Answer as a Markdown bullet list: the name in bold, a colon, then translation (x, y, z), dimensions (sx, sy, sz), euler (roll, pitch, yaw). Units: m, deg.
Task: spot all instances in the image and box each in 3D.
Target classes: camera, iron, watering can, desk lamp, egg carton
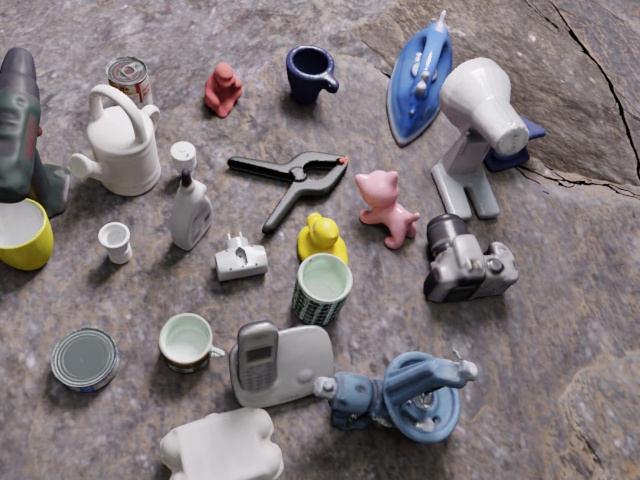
- **camera**: translation (0.239, 0.021, 0.941), dimensions (0.143, 0.101, 0.136), euler (-5, 61, -12)
- **iron**: translation (0.200, -0.318, 1.107), dimensions (0.118, 0.141, 0.258), euler (17, 59, 1)
- **watering can**: translation (-0.313, -0.156, 0.897), dimensions (0.101, 0.194, 0.173), euler (12, 59, -2)
- **desk lamp**: translation (0.277, -0.173, 0.994), dimensions (0.118, 0.213, 0.203), euler (-8, 62, -13)
- **egg carton**: translation (-0.128, 0.281, 0.748), dimensions (0.150, 0.069, 0.107), euler (-14, 63, -17)

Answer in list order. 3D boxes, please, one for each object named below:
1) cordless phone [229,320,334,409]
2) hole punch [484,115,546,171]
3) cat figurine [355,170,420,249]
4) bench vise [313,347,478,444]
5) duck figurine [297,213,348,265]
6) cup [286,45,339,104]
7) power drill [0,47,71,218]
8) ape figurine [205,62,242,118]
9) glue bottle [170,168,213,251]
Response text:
- **cordless phone**: translation (-0.048, 0.152, 0.768), dimensions (0.148, 0.185, 0.094), euler (-14, 63, -16)
- **hole punch**: translation (0.354, -0.201, 1.094), dimensions (0.109, 0.091, 0.101), euler (-19, 65, -19)
- **cat figurine**: translation (0.115, -0.064, 0.960), dimensions (0.127, 0.118, 0.067), euler (42, 62, 15)
- **bench vise**: translation (0.104, 0.206, 0.742), dimensions (0.208, 0.220, 0.121), euler (-9, 62, -14)
- **duck figurine**: translation (0.008, 0.003, 0.922), dimensions (0.078, 0.086, 0.104), euler (-25, 67, -21)
- **cup**: translation (-0.013, -0.298, 1.087), dimensions (0.117, 0.095, 0.092), euler (41, 62, 14)
- **power drill**: translation (-0.439, -0.136, 0.856), dimensions (0.076, 0.208, 0.229), euler (-2, 61, -10)
- **ape figurine**: translation (-0.179, -0.286, 1.054), dimensions (0.078, 0.092, 0.076), euler (-21, 65, -20)
- **glue bottle**: translation (-0.197, -0.055, 0.870), dimensions (0.037, 0.173, 0.078), euler (29, 60, 8)
